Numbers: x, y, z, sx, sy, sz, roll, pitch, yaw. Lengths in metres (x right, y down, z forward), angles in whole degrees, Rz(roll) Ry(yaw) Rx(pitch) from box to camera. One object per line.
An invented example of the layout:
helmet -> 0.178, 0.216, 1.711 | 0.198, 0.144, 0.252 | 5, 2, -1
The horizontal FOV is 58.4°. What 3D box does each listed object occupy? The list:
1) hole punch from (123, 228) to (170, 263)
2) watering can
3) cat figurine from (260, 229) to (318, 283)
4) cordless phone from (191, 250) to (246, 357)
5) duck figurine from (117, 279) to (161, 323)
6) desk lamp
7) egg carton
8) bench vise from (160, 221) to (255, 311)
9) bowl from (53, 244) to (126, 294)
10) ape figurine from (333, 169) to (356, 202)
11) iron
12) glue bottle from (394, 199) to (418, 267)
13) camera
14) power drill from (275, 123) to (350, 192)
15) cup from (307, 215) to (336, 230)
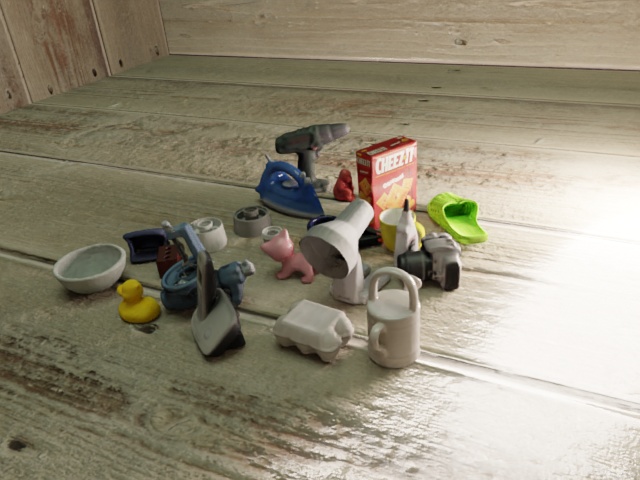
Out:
hole punch -> -0.450, -0.003, 1.488 | 0.108, 0.091, 0.101 | -8, 30, -6
watering can -> 0.138, 0.129, 1.069 | 0.100, 0.194, 0.173 | 1, 30, 10
cat figurine -> -0.070, 0.032, 1.346 | 0.127, 0.118, 0.067 | 5, 31, 17
cordless phone -> -0.215, 0.124, 1.136 | 0.094, 0.185, 0.147 | -18, 32, -22
duck figurine -> -0.402, 0.128, 1.256 | 0.104, 0.086, 0.078 | 12, 33, 26
desk lamp -> 0.059, 0.031, 1.233 | 0.117, 0.214, 0.204 | 16, 36, 32
egg carton -> -0.012, 0.178, 1.131 | 0.149, 0.069, 0.107 | 13, 34, 28
bench vise -> -0.256, 0.046, 1.245 | 0.208, 0.220, 0.121 | -15, 31, -17
bowl -> -0.543, 0.080, 1.372 | 0.167, 0.075, 0.167 | -3, 30, 2
ape figurine -> 0.075, -0.166, 1.700 | 0.076, 0.092, 0.078 | 12, 34, 27
iron -> -0.079, -0.159, 1.659 | 0.119, 0.142, 0.257 | -28, 37, -35
glue bottle -> 0.201, -0.017, 1.337 | 0.037, 0.173, 0.078 | 13, 34, 28
camera -> 0.244, 0.040, 1.305 | 0.137, 0.101, 0.143 | -5, 30, 0
power drill -> -0.018, -0.254, 1.749 | 0.229, 0.209, 0.075 | -1, 30, 6
cup -> 0.013, 0.005, 1.405 | 0.091, 0.095, 0.118 | 4, 31, 15
